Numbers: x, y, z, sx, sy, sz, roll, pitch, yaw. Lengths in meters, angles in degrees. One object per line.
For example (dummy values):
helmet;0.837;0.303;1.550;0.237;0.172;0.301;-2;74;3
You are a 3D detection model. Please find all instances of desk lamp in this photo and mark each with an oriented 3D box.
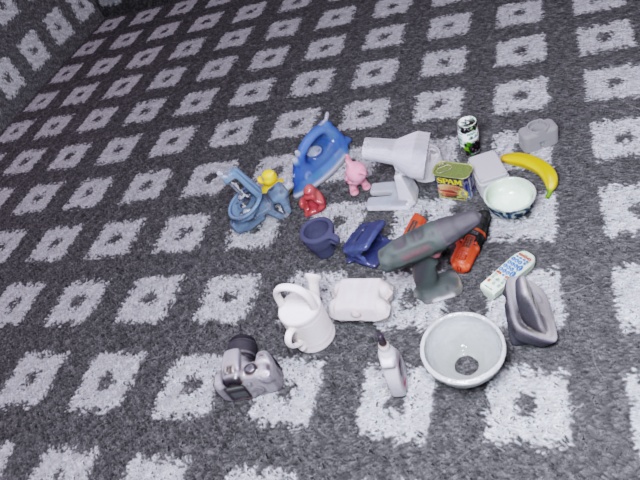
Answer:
desk lamp;0.199;-0.181;1.480;0.202;0.214;0.118;-2;47;22

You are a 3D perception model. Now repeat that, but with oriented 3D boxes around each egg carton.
egg carton;0.094;0.141;1.316;0.150;0.070;0.107;-3;47;21

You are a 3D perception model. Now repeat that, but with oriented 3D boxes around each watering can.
watering can;-0.041;0.152;1.273;0.100;0.194;0.173;-13;44;12

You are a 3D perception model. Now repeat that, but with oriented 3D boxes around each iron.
iron;-0.020;-0.257;1.706;0.118;0.142;0.259;17;57;36

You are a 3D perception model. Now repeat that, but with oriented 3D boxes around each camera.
camera;-0.164;0.272;1.279;0.143;0.101;0.136;-15;44;10

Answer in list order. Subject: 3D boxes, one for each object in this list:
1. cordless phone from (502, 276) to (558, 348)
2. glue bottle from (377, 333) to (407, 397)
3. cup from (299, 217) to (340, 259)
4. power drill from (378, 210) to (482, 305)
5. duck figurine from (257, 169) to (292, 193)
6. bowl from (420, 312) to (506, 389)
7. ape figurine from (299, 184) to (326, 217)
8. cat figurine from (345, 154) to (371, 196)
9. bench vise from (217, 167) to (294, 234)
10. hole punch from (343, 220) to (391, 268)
cordless phone;0.405;0.112;1.122;0.094;0.185;0.147;-12;44;13
glue bottle;0.137;0.236;1.127;0.037;0.173;0.078;-12;44;14
cup;0.013;0.005;1.467;0.117;0.095;0.092;19;58;37
power drill;0.248;0.041;1.244;0.229;0.209;0.075;-18;43;7
duck figurine;-0.139;-0.174;1.718;0.104;0.086;0.077;-3;47;21
bowl;0.286;0.230;1.139;0.167;0.075;0.167;-12;44;13
ape figurine;-0.022;-0.118;1.606;0.077;0.092;0.076;19;58;36
cat figurine;0.097;-0.193;1.608;0.067;0.118;0.127;-22;43;3
bench vise;-0.187;-0.140;1.606;0.207;0.220;0.121;-37;44;-13
hole punch;0.111;0.003;1.428;0.100;0.091;0.109;15;56;35
